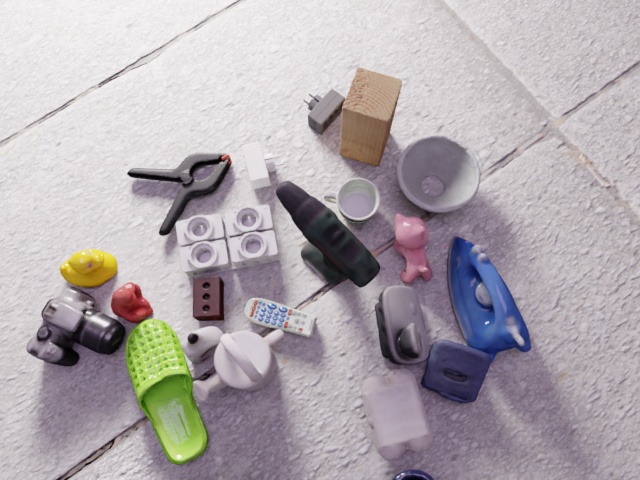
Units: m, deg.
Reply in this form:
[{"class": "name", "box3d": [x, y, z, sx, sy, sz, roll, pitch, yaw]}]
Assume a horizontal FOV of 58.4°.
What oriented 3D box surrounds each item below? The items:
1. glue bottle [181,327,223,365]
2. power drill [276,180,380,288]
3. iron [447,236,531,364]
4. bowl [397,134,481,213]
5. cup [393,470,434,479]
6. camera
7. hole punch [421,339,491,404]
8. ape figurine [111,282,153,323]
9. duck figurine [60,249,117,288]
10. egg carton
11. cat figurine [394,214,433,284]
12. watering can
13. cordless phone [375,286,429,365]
[{"class": "glue bottle", "box3d": [-0.214, 0.184, 1.023, 0.078, 0.173, 0.037, -41, 78, -11]}, {"class": "power drill", "box3d": [0.010, 0.004, 1.057, 0.229, 0.208, 0.076, 42, 78, 11]}, {"class": "iron", "box3d": [0.310, 0.094, 1.066, 0.118, 0.141, 0.258, -18, 75, -5]}, {"class": "bowl", "box3d": [0.235, -0.125, 1.163, 0.167, 0.075, 0.167, 0, 74, 0]}, {"class": "cup", "box3d": [0.165, 0.452, 0.988, 0.092, 0.095, 0.117, -37, 77, -10]}, {"class": "camera", "box3d": [-0.447, 0.173, 1.064, 0.136, 0.101, 0.143, 24, 75, 7]}, {"class": "hole punch", "box3d": [0.249, 0.243, 1.050, 0.108, 0.091, 0.101, 18, 75, 5]}, {"class": "ape figurine", "box3d": [-0.364, 0.116, 1.085, 0.076, 0.092, 0.078, 2, 74, 1]}, {"class": "duck figurine", "box3d": [-0.456, 0.048, 1.107, 0.104, 0.086, 0.077, -9, 74, -2]}, {"class": "egg carton", "box3d": [0.137, 0.315, 1.040, 0.107, 0.069, 0.150, -15, 75, -4]}, {"class": "cat figurine", "box3d": [0.182, 0.012, 1.102, 0.067, 0.118, 0.128, -14, 74, -4]}, {"class": "watering can", "box3d": [-0.138, 0.217, 1.003, 0.101, 0.194, 0.173, 30, 76, 9]}, {"class": "cordless phone", "box3d": [0.155, 0.147, 1.028, 0.094, 0.185, 0.147, -11, 74, -3]}]
